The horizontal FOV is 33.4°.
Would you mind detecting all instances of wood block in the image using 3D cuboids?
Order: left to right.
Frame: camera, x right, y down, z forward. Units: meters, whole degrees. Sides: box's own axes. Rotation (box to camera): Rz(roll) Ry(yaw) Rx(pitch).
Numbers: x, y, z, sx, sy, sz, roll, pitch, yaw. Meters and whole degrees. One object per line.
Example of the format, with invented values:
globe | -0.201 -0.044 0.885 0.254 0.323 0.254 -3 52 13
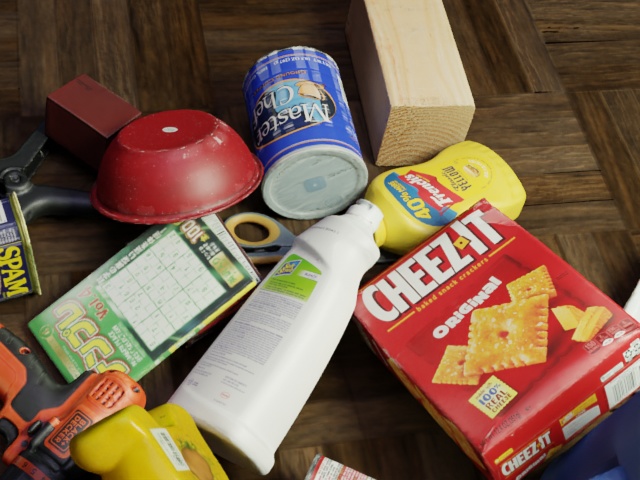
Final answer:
wood block | 0.092 -0.185 1.137 0.090 0.091 0.206 -2 53 -10

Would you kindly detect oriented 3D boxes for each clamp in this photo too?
clamp | -0.277 -0.043 1.005 0.209 0.036 0.165 -31 62 -31

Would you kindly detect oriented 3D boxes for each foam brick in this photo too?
foam brick | -0.218 -0.112 1.026 0.078 0.051 0.052 34 49 15

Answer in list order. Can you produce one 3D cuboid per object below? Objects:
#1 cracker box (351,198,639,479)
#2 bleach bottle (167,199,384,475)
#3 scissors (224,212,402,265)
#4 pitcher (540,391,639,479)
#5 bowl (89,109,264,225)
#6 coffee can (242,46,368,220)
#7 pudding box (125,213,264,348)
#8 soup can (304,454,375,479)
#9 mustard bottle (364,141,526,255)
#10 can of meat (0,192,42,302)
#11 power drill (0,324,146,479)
cracker box | 0.143 0.078 0.885 0.164 0.072 0.214 -35 44 -8
bleach bottle | -0.018 0.068 0.895 0.103 0.068 0.250 16 60 41
scissors | -0.007 0.001 1.026 0.201 0.016 0.096 -13 56 -18
pitcher | 0.247 0.177 0.784 0.145 0.243 0.149 27 59 8
bowl | -0.134 -0.076 0.970 0.162 0.055 0.162 -5 30 3
coffee can | -0.017 -0.106 1.051 0.102 0.103 0.140 -4 53 -12
pudding box | -0.111 0.028 0.962 0.090 0.039 0.113 -31 64 -10
soup can | 0.031 0.218 0.831 0.102 0.068 0.068 22 52 8
mustard bottle | 0.100 -0.033 1.031 0.191 0.058 0.096 -22 57 -29
can of meat | -0.292 0.014 0.918 0.083 0.102 0.057 -16 56 -17
power drill | -0.261 0.142 0.850 0.188 0.057 0.184 34 63 16
